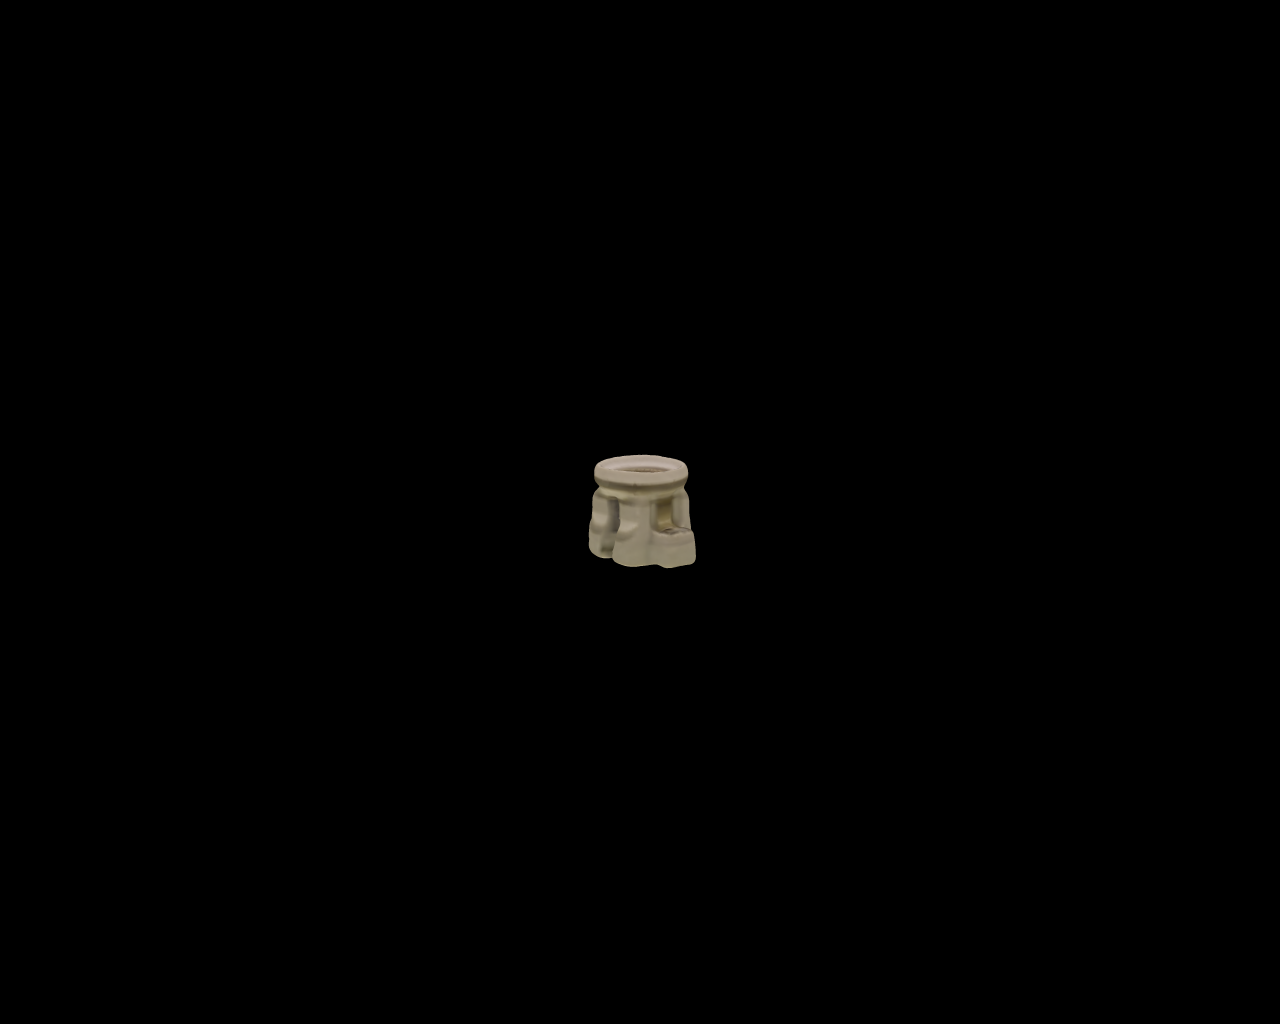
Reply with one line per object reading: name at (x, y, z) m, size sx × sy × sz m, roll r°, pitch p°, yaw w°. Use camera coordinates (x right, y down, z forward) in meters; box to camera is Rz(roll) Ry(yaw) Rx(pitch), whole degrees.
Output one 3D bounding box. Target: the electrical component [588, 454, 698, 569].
electrical component at (0.001, -0.003, 0.650) m, size 0.058 × 0.057 × 0.078 m, roll -11°, pitch 17°, yaw -38°
